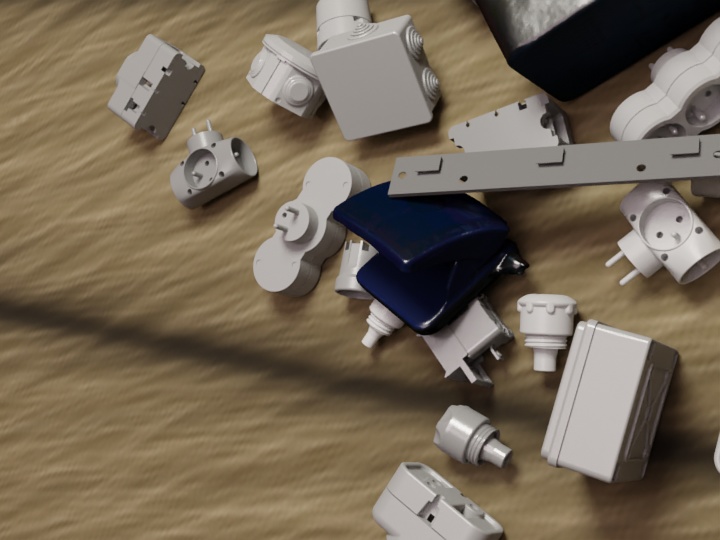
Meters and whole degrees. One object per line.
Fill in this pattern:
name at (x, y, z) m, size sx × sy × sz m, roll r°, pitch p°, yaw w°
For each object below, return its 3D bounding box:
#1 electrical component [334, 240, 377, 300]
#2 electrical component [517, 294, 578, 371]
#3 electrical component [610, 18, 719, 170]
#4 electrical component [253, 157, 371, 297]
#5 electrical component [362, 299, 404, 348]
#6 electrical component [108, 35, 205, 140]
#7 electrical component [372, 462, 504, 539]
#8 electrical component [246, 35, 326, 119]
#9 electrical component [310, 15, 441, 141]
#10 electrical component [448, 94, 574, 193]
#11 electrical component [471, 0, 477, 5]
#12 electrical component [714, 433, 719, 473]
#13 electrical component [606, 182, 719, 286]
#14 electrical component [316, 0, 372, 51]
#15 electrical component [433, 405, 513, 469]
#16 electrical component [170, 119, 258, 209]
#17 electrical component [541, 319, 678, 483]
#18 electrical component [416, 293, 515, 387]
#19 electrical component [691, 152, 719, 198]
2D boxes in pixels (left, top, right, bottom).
electrical component at (0.000, 0.000, 0.966) m, size 0.040 × 0.040 × 0.046 m, roll 2°, pitch 76°, yaw 30°
electrical component at (0.151, 0.051, 0.869) m, size 0.048 × 0.048 × 0.062 m, roll 2°, pitch 88°, yaw 30°
electrical component at (0.253, -0.149, 0.843) m, size 0.138 × 0.052 × 0.073 m, roll -42°, pitch 44°, yaw 16°
electrical component at (-0.053, -0.041, 0.982) m, size 0.052 × 0.074 × 0.138 m, roll 38°, pitch 100°, yaw 29°
electrical component at (0.023, 0.041, 0.948) m, size 0.035 × 0.035 × 0.061 m, roll 40°, pitch 103°, yaw 29°
electrical component at (-0.214, -0.191, 1.115) m, size 0.056 × 0.050 × 0.089 m, roll 37°, pitch 99°, yaw 29°
electrical component at (0.061, 0.210, 0.883) m, size 0.095 × 0.054 × 0.059 m, roll 36°, pitch 99°, yaw 29°
electrical component at (-0.064, -0.183, 1.013) m, size 0.080 × 0.080 × 0.051 m, roll 40°, pitch 106°, yaw 29°
electrical component at (0.016, -0.172, 0.958) m, size 0.100 × 0.048 × 0.099 m, roll -10°, pitch 121°, yaw 27°
electrical component at (0.129, -0.104, 0.902) m, size 0.089 × 0.056 × 0.050 m, roll -18°, pitch 73°, yaw 26°
electrical component at (0.121, -0.283, 0.937) m, size 0.096 × 0.061 × 0.061 m, roll -40°, pitch 64°, yaw 17°
electrical component at (0.306, 0.131, 0.757) m, size 0.095 × 0.059 × 0.053 m, roll 13°, pitch 87°, yaw 31°
electrical component at (0.228, -0.021, 0.837) m, size 0.079 × 0.044 × 0.077 m, roll -41°, pitch 64°, yaw 17°
electrical component at (-0.014, -0.227, 1.008) m, size 0.055 × 0.055 × 0.047 m, roll -15°, pitch 70°, yaw 26°
electrical component at (0.095, 0.140, 0.883) m, size 0.062 × 0.043 × 0.043 m, roll 28°, pitch 95°, yaw 29°
electrical component at (-0.150, -0.111, 1.067) m, size 0.077 × 0.044 × 0.079 m, roll -26°, pitch 69°, yaw 23°
electrical component at (0.189, 0.099, 0.801) m, size 0.056 × 0.109 × 0.108 m, roll 16°, pitch 89°, yaw 28°
electrical component at (0.091, 0.056, 0.903) m, size 0.064 × 0.042 × 0.081 m, roll -41°, pitch 65°, yaw 13°
electrical component at (0.285, -0.070, 0.814) m, size 0.055 × 0.045 × 0.045 m, roll 22°, pitch 92°, yaw 30°
